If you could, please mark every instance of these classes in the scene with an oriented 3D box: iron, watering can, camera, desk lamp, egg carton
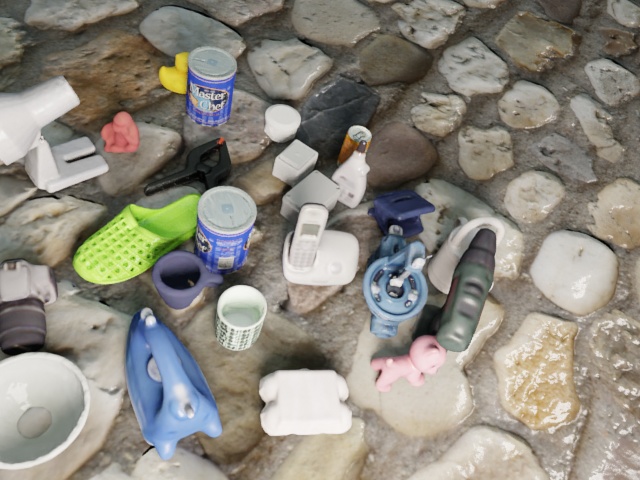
[{"bbox_3d":[-0.242,0.190,0.879,0.119,0.141,0.258,-19,63,-26],"label":"iron"},{"bbox_3d":[0.294,0.026,1.112,0.101,0.194,0.172,-15,61,-24],"label":"watering can"},{"bbox_3d":[-0.487,0.107,0.894,0.143,0.101,0.136,-9,58,-21],"label":"camera"},{"bbox_3d":[-0.506,-0.191,1.030,0.204,0.213,0.117,-29,67,-30],"label":"desk lamp"},{"bbox_3d":[-0.024,0.265,0.932,0.150,0.069,0.107,2,55,-14],"label":"egg carton"}]

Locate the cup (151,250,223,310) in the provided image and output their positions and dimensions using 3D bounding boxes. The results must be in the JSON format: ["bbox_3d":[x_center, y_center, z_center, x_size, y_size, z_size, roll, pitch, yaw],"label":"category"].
[{"bbox_3d":[-0.229,0.079,0.990,0.118,0.095,0.091,6,54,-11],"label":"cup"}]

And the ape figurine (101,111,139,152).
[{"bbox_3d":[-0.399,-0.222,1.158,0.077,0.092,0.076,36,54,11],"label":"ape figurine"}]

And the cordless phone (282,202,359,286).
[{"bbox_3d":[0.010,0.004,1.054,0.148,0.185,0.094,1,55,-15],"label":"cordless phone"}]

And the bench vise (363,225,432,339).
[{"bbox_3d":[0.132,0.046,1.036,0.122,0.219,0.207,-3,56,-17],"label":"bench vise"}]

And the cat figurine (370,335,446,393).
[{"bbox_3d":[0.163,0.207,0.995,0.128,0.117,0.067,-7,57,-20],"label":"cat figurine"}]

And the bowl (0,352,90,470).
[{"bbox_3d":[-0.417,0.252,0.827,0.167,0.074,0.167,8,54,-10],"label":"bowl"}]

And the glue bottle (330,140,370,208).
[{"bbox_3d":[0.069,-0.142,1.182,0.078,0.173,0.037,33,54,9],"label":"glue bottle"}]

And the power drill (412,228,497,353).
[{"bbox_3d":[0.242,0.113,1.027,0.075,0.208,0.230,23,53,2],"label":"power drill"}]

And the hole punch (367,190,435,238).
[{"bbox_3d":[0.170,-0.065,1.207,0.109,0.091,0.101,-15,61,-24],"label":"hole punch"}]

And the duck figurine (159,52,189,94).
[{"bbox_3d":[-0.313,-0.388,1.304,0.105,0.086,0.077,3,55,-13],"label":"duck figurine"}]
